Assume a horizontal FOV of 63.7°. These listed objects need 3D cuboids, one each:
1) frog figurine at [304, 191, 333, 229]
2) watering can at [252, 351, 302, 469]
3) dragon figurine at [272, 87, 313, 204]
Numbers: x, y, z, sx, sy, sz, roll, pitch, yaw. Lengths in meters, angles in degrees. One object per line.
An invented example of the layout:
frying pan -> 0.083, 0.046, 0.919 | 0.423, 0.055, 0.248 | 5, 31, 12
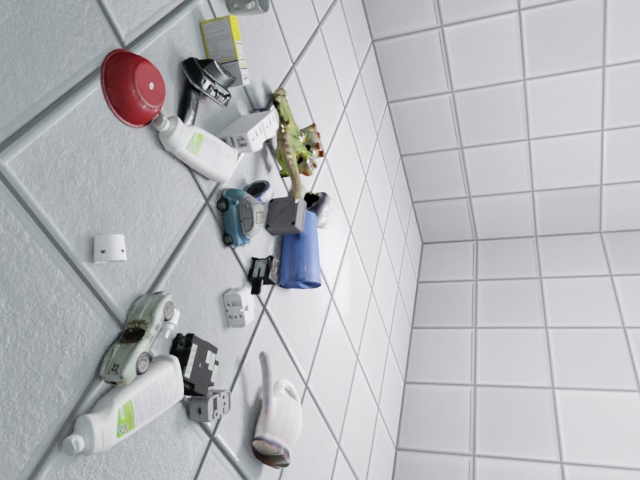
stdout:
frog figurine -> 0.006, -0.093, 1.852 | 0.156, 0.122, 0.141 | 51, 19, -37
watering can -> -0.126, 0.476, 1.405 | 0.230, 0.104, 0.340 | -73, 150, -42
dragon figurine -> -0.107, -0.322, 1.556 | 0.420, 0.122, 0.237 | -99, 170, -46
